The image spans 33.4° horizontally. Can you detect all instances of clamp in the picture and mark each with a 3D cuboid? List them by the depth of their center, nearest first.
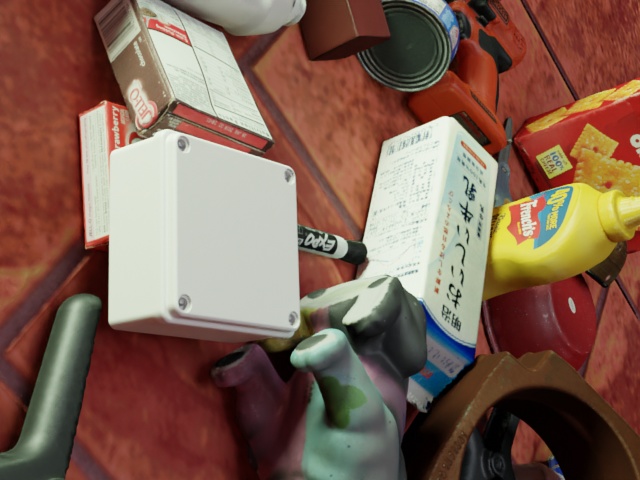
[{"bbox_3d":[-0.134,0.146,0.549,0.164,0.036,0.209,59,36,-17],"label":"clamp"},{"bbox_3d":[0.125,0.177,0.869,0.120,0.039,0.171,25,56,-30],"label":"clamp"}]

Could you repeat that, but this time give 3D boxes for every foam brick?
[{"bbox_3d":[0.015,-0.190,0.863,0.051,0.053,0.078,-12,85,-53],"label":"foam brick"}]

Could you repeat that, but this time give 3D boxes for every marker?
[{"bbox_3d":[-0.005,0.001,0.788,0.120,0.020,0.020,16,64,-49],"label":"marker"}]

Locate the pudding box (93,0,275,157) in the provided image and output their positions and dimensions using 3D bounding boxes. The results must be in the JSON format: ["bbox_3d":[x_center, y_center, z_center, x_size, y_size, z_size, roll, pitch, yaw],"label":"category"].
[{"bbox_3d":[-0.086,-0.101,0.678,0.089,0.039,0.113,21,37,-47],"label":"pudding box"}]

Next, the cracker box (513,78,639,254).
[{"bbox_3d":[0.330,-0.077,1.083,0.164,0.214,0.072,61,37,-15],"label":"cracker box"}]

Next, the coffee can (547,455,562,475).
[{"bbox_3d":[0.262,0.262,0.953,0.102,0.103,0.140,20,60,-46],"label":"coffee can"}]

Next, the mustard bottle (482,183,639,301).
[{"bbox_3d":[0.181,-0.001,0.882,0.058,0.192,0.096,55,40,-22],"label":"mustard bottle"}]

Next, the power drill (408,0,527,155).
[{"bbox_3d":[0.131,-0.183,1.005,0.184,0.057,0.187,41,47,-34],"label":"power drill"}]

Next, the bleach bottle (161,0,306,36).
[{"bbox_3d":[-0.097,-0.205,0.720,0.250,0.068,0.102,15,56,-52],"label":"bleach bottle"}]

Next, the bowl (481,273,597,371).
[{"bbox_3d":[0.217,0.068,1.015,0.161,0.055,0.162,24,57,-45],"label":"bowl"}]

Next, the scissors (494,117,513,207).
[{"bbox_3d":[0.161,-0.069,1.029,0.096,0.016,0.201,29,44,-29],"label":"scissors"}]

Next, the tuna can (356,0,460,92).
[{"bbox_3d":[0.074,-0.171,0.903,0.086,0.086,0.033,56,39,-21],"label":"tuna can"}]

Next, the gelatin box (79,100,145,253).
[{"bbox_3d":[-0.110,-0.034,0.659,0.073,0.030,0.089,12,66,-50],"label":"gelatin box"}]
